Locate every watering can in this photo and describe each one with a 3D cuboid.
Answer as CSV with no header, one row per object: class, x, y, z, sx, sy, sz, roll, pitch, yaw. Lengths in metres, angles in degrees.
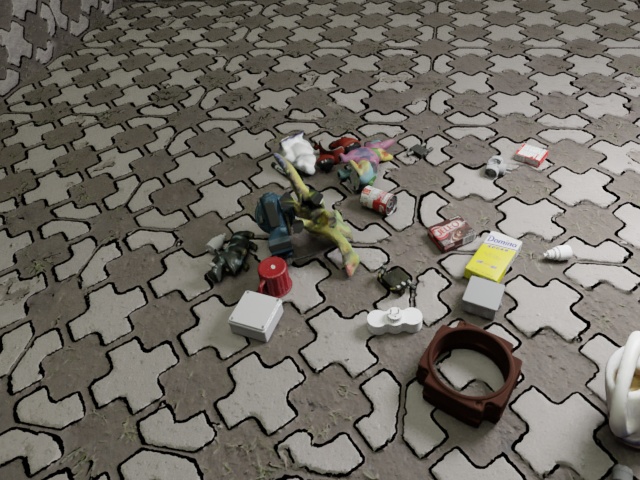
watering can,0.659,0.269,1.060,0.104,0.220,0.354,8,42,42

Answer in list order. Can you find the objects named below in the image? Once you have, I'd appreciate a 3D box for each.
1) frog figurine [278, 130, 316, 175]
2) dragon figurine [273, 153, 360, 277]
frog figurine,-0.071,-0.292,1.834,0.121,0.160,0.139,-38,-7,38
dragon figurine,0.005,-0.076,1.517,0.121,0.418,0.240,-34,-30,16
